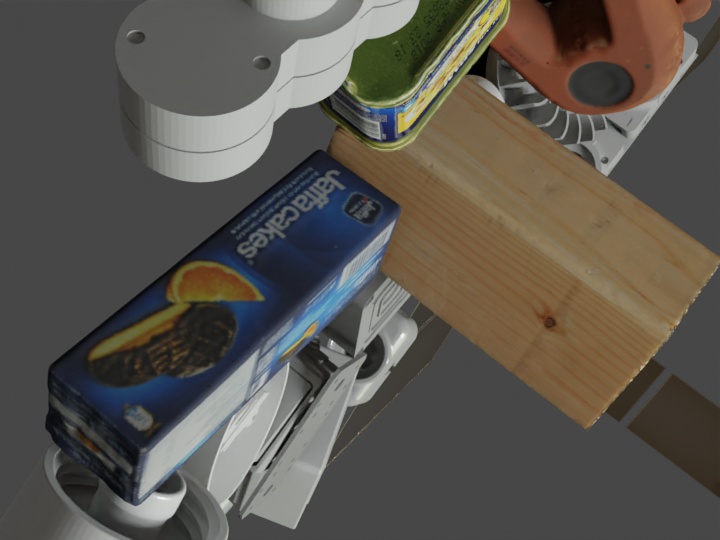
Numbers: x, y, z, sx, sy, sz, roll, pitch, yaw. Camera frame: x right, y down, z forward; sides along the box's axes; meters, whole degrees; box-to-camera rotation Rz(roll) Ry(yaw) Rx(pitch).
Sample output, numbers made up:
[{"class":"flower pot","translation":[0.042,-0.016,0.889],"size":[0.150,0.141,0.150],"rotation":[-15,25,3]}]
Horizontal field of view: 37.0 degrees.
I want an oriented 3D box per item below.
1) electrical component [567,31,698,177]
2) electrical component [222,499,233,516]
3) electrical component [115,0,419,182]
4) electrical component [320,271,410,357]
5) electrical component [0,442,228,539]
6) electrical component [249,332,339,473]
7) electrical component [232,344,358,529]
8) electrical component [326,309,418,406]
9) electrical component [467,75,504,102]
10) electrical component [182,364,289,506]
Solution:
[{"class":"electrical component","translation":[0.181,-0.137,0.897],"size":[0.186,0.105,0.060],"rotation":[-54,168,8]},{"class":"electrical component","translation":[-0.121,0.179,0.810],"size":[0.075,0.047,0.083],"rotation":[-49,168,-16]},{"class":"electrical component","translation":[-0.024,-0.096,0.358],"size":[0.138,0.052,0.073],"rotation":[-47,167,-27]},{"class":"electrical component","translation":[0.000,0.000,0.723],"size":[0.078,0.057,0.113],"rotation":[-48,168,-20]},{"class":"electrical component","translation":[-0.117,0.124,0.530],"size":[0.060,0.108,0.108],"rotation":[-61,167,11]},{"class":"electrical component","translation":[-0.059,0.079,0.718],"size":[0.096,0.062,0.061],"rotation":[-54,168,8]},{"class":"electrical component","translation":[-0.049,0.127,0.836],"size":[0.108,0.056,0.108],"rotation":[112,0,-52]},{"class":"electrical component","translation":[0.004,0.072,0.958],"size":[0.095,0.054,0.059],"rotation":[-53,168,4]},{"class":"electrical component","translation":[0.057,-0.091,0.707],"size":[0.081,0.043,0.043],"rotation":[-43,165,-38]},{"class":"electrical component","translation":[-0.080,0.083,0.641],"size":[0.099,0.064,0.099],"rotation":[-49,168,-14]}]
